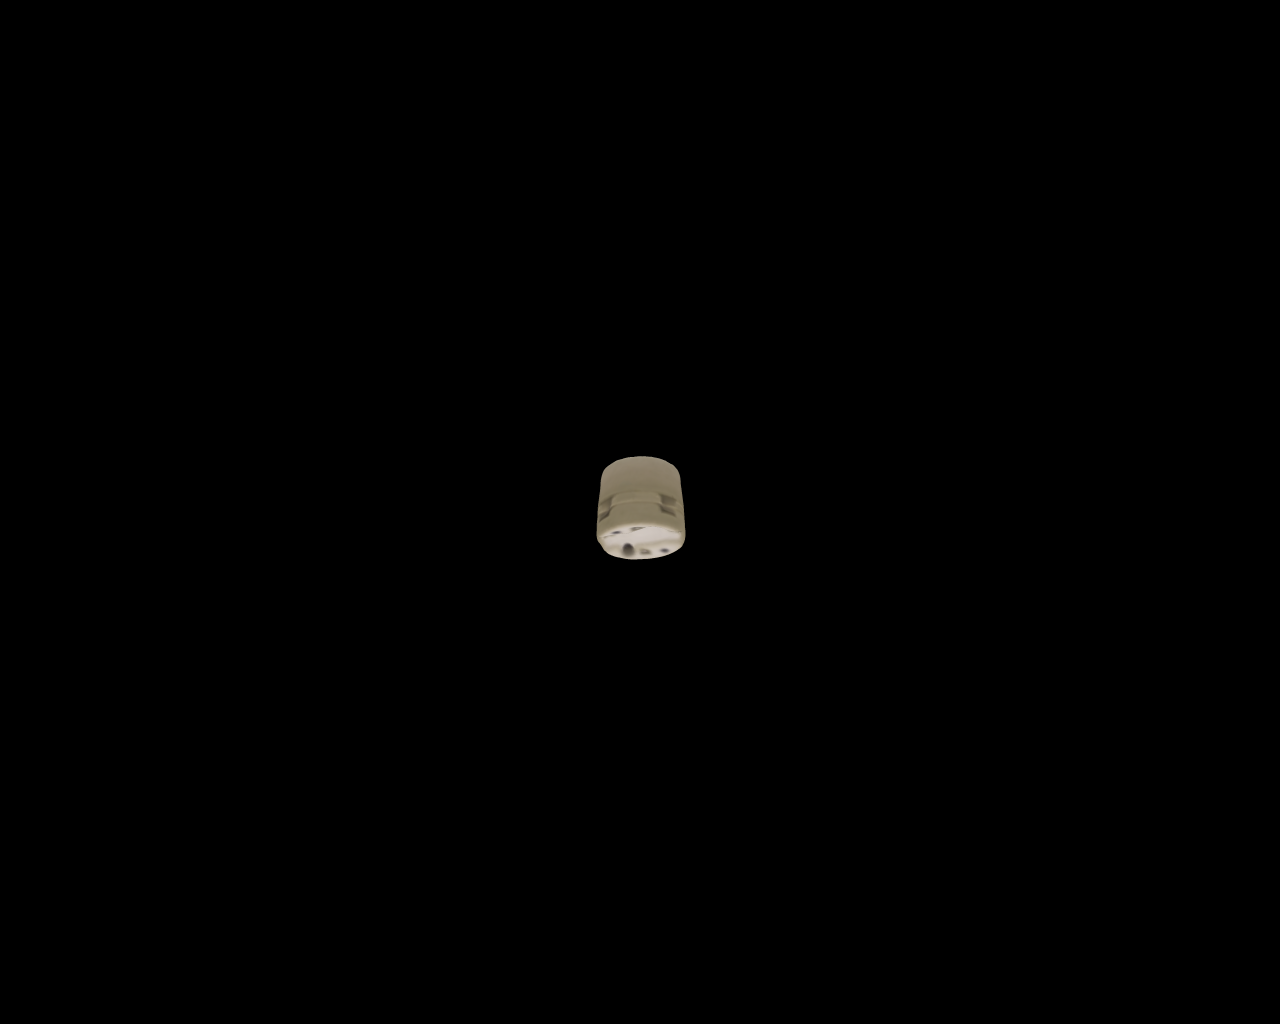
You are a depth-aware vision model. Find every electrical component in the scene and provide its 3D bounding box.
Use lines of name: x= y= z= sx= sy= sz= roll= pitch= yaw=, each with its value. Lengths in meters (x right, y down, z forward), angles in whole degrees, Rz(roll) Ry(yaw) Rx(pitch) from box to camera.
electrical component: x=0.001 y=-0.003 z=0.650 sx=0.055 sy=0.047 sz=0.055 roll=0 pitch=-26 yaw=0
